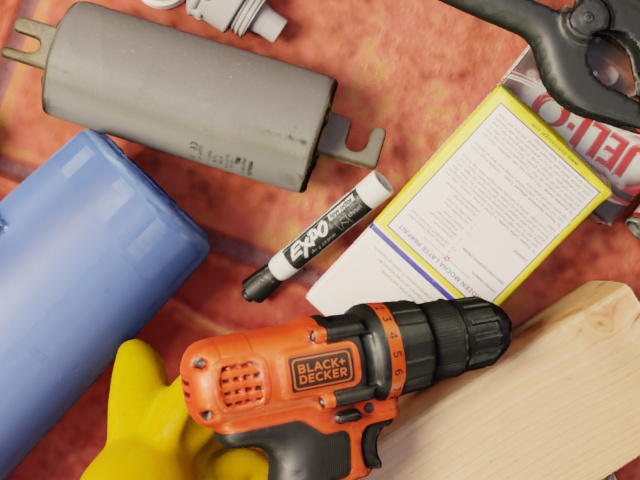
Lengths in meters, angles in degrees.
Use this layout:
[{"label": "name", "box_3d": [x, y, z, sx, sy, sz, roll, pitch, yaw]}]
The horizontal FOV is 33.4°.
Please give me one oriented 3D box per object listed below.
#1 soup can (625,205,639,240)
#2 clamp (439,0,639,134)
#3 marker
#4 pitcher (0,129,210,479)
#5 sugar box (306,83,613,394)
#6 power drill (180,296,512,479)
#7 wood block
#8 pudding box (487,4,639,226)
[{"label": "soup can", "box_3d": [0.247, -0.032, 0.659, 0.068, 0.068, 0.102, 37, 90, 1]}, {"label": "clamp", "box_3d": [0.158, -0.140, 0.635, 0.171, 0.039, 0.120, 43, 97, -5]}, {"label": "marker", "box_3d": [-0.004, 0.001, 0.668, 0.121, 0.020, 0.020, -40, 89, 20]}, {"label": "pitcher", "box_3d": [-0.190, 0.046, 0.630, 0.145, 0.149, 0.243, 45, 87, 3]}, {"label": "sugar box", "box_3d": [0.083, 0.000, 0.654, 0.093, 0.048, 0.176, 43, 107, 1]}, {"label": "power drill", "box_3d": [0.026, 0.127, 0.565, 0.184, 0.057, 0.187, -8, 91, -17]}, {"label": "wood block", "box_3d": [0.111, 0.117, 0.649, 0.206, 0.090, 0.091, -33, 89, 0]}, {"label": "pudding box", "box_3d": [0.166, -0.077, 0.675, 0.113, 0.039, 0.090, 39, 92, 2]}]
